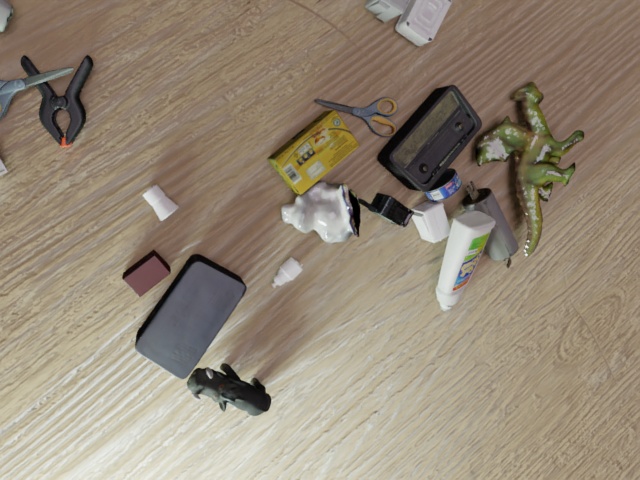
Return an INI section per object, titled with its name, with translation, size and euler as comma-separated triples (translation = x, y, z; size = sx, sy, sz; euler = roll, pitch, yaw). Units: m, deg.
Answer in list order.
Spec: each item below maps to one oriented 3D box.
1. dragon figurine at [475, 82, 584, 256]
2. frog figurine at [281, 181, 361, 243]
[dragon figurine]
translation = 0.483, -0.186, 1.251
size = 0.242, 0.122, 0.411
euler = 19, 87, -8
[frog figurine]
translation = 0.003, -0.056, 1.112
size = 0.159, 0.125, 0.135
euler = -10, 115, 20
